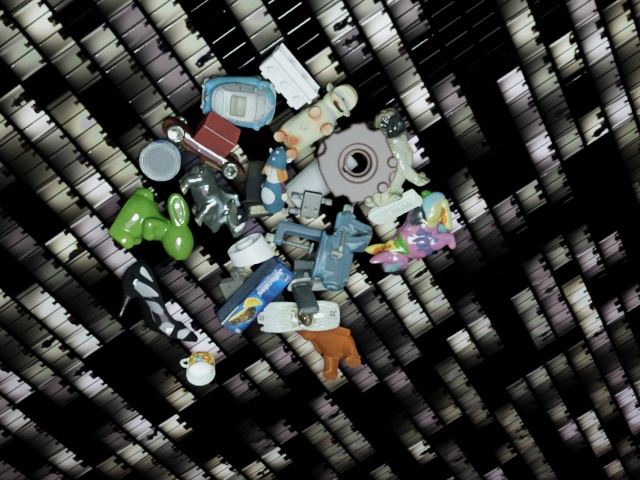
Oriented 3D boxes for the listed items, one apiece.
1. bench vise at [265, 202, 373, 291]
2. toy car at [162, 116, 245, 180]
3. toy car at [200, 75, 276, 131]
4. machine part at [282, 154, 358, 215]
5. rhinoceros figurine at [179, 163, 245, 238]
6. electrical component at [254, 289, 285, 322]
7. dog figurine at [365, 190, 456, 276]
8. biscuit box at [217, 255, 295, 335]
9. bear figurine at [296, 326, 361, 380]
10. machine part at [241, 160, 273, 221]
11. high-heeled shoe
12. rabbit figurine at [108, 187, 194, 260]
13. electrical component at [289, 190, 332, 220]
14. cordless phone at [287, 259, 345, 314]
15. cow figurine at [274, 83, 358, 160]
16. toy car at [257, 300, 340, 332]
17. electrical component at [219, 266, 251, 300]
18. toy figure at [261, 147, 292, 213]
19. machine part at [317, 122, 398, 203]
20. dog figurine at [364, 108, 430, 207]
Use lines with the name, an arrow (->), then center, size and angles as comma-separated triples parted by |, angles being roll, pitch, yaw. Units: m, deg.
bench vise -> -0.004, -0.001, 1.256 | 0.241, 0.129, 0.223 | 14, 77, -2
toy car -> -0.250, -0.194, 1.159 | 0.202, 0.089, 0.053 | 35, 103, -24
toy car -> -0.168, -0.290, 1.127 | 0.162, 0.103, 0.109 | 5, 111, -15
machine part -> 0.001, -0.146, 1.235 | 0.243, 0.079, 0.079 | -42, 114, 7
rhinoceros figurine -> -0.241, -0.084, 1.222 | 0.112, 0.073, 0.190 | -32, 114, -7
electrical component -> -0.128, 0.154, 1.354 | 0.075, 0.048, 0.119 | 15, 109, -17
dog figurine -> 0.214, -0.012, 1.322 | 0.219, 0.109, 0.191 | -18, 116, -1
biscuit box -> -0.153, 0.129, 1.280 | 0.202, 0.063, 0.059 | -47, 119, 2
bear figurine -> 0.001, 0.250, 1.380 | 0.120, 0.132, 0.195 | -36, 123, 24
machine part -> -0.140, -0.115, 1.234 | 0.084, 0.039, 0.138 | -11, 112, -28
high-heeled shoe -> -0.379, 0.153, 1.310 | 0.248, 0.086, 0.145 | 33, 72, -39
rabbit figurine -> -0.352, -0.029, 1.197 | 0.170, 0.121, 0.159 | 31, 82, -7
electrical component -> -0.021, -0.077, 1.203 | 0.094, 0.021, 0.063 | 8, 108, -8
cordless phone -> 0.001, 0.120, 1.289 | 0.147, 0.184, 0.088 | -1, 113, -10
cow figurine -> -0.001, -0.266, 1.170 | 0.195, 0.127, 0.085 | -33, 110, 21
toy car -> -0.051, 0.185, 1.309 | 0.202, 0.056, 0.073 | -1, 85, -7
electrical component -> -0.200, 0.115, 1.328 | 0.078, 0.045, 0.102 | -17, 115, 19
toy figure -> -0.097, -0.130, 1.175 | 0.064, 0.058, 0.154 | 8, 130, 0
machine part -> 0.080, -0.167, 1.164 | 0.179, 0.056, 0.179 | 0, 101, 1
dog figurine -> 0.144, -0.188, 1.246 | 0.172, 0.121, 0.190 | -33, 101, 0
